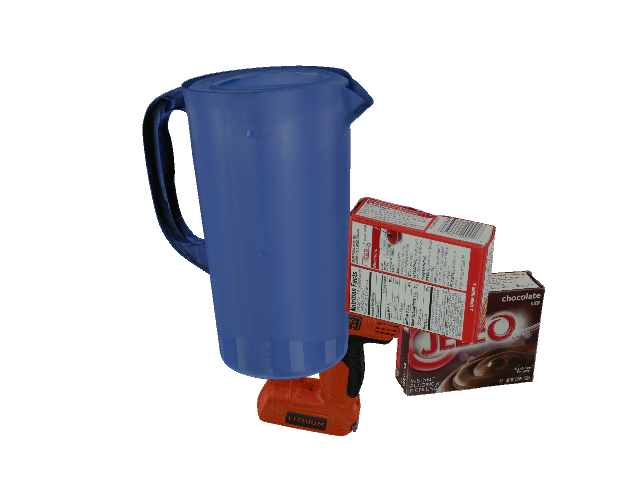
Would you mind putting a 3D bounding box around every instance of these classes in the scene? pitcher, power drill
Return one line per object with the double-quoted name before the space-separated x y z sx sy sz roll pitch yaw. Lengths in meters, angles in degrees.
"pitcher" -0.046 -0.017 0.862 0.144 0.243 0.149 -13 19 -29
"power drill" -0.014 0.107 1.052 0.184 0.188 0.057 12 41 -1

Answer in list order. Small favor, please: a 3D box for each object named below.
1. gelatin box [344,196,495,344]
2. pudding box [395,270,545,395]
"gelatin box" 0.061 0.018 0.665 0.089 0.073 0.030 14 34 20
"pudding box" 0.119 0.074 0.862 0.113 0.090 0.039 -6 28 -14
